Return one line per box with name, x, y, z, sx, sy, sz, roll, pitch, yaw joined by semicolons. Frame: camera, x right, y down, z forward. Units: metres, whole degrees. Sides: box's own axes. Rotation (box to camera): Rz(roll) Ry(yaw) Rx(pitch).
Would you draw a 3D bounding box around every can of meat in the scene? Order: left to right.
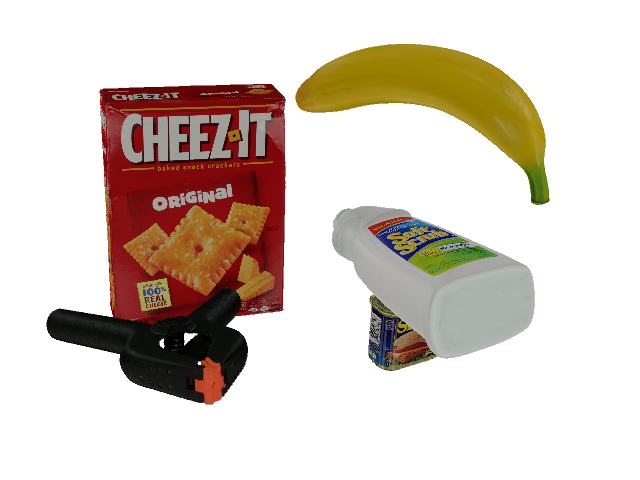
can of meat;0.110;0.109;1.342;0.101;0.084;0.058;-12;30;-28

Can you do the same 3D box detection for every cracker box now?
cracker box;-0.117;-0.032;0.993;0.164;0.214;0.072;-4;20;-15

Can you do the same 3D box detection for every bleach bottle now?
bleach bottle;0.073;0.020;0.929;0.102;0.068;0.251;-14;22;-23

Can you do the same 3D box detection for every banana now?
banana;0.064;-0.087;0.661;0.198;0.070;0.037;27;9;36

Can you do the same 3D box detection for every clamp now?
clamp;-0.105;0.076;0.826;0.164;0.036;0.210;-10;15;-28
